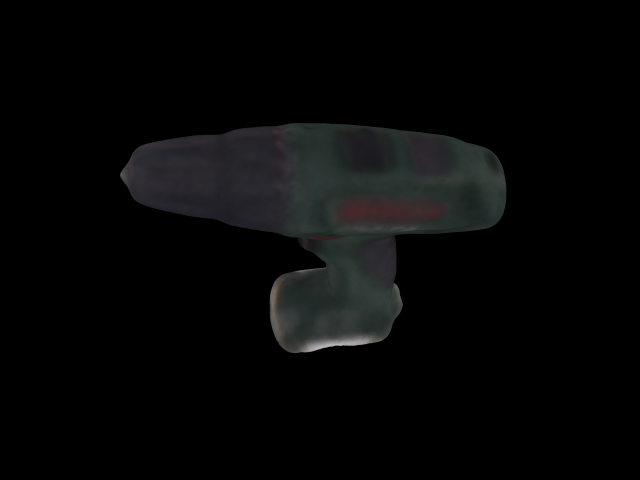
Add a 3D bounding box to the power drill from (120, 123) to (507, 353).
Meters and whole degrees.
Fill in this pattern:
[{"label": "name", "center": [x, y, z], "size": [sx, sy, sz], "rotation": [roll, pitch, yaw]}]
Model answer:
[{"label": "power drill", "center": [0.004, 0.001, 0.400], "size": [0.229, 0.208, 0.075], "rotation": [-8, 56, -5]}]
